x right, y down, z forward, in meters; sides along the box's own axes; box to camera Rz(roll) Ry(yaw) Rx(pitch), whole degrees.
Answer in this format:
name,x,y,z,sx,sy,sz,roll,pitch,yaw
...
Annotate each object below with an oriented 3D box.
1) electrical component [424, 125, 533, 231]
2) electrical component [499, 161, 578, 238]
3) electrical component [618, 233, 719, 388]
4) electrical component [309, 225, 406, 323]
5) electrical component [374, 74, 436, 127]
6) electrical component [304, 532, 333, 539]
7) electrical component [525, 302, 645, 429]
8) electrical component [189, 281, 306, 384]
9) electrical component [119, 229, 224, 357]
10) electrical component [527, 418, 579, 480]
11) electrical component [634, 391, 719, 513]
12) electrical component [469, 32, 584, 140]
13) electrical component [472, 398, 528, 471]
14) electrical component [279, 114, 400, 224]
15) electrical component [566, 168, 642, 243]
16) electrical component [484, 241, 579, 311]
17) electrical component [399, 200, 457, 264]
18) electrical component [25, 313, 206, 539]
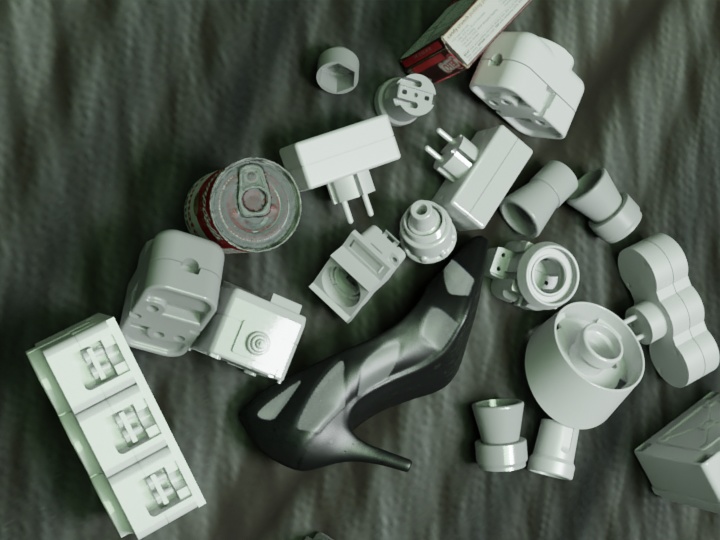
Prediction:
name,x,y,z,sx,sy,sz,roll,pitch,yaw
electrical component,0.088,-0.088,0.910,0.076,0.047,0.083,37,78,-17
electrical component,0.159,-0.065,0.941,0.065,0.044,0.044,-43,104,-20
electrical component,0.267,0.044,0.973,0.074,0.052,0.138,-25,98,-19
electrical component,0.000,0.000,0.864,0.042,0.081,0.064,43,47,5
electrical component,0.038,-0.142,0.892,0.040,0.046,0.040,0,90,-20
electrical component,-0.034,0.265,0.856,0.061,0.062,0.096,39,77,-16
electrical component,0.196,0.080,0.939,0.099,0.064,0.099,14,50,-18
electrical component,-0.084,0.045,0.819,0.062,0.096,0.061,24,81,-19
electrical component,-0.139,0.015,0.797,0.054,0.095,0.059,18,53,-19
electrical component,0.171,0.157,0.946,0.040,0.040,0.046,19,77,-19
electrical component,0.324,0.161,0.965,0.109,0.109,0.056,-32,98,-18
electrical component,0.145,-0.160,0.915,0.095,0.054,0.059,31,79,-42
electrical component,0.120,0.141,0.923,0.045,0.045,0.055,-5,92,-20
electrical component,-0.011,-0.076,0.873,0.083,0.047,0.075,-21,97,-19
electrical component,0.218,-0.057,0.960,0.055,0.045,0.045,44,76,-15
electrical component,0.152,0.005,0.929,0.078,0.057,0.058,23,82,-19
electrical component,0.054,-0.037,0.886,0.048,0.062,0.048,-4,67,8
electrical component,-0.181,0.113,0.786,0.062,0.089,0.150,-27,99,-18
